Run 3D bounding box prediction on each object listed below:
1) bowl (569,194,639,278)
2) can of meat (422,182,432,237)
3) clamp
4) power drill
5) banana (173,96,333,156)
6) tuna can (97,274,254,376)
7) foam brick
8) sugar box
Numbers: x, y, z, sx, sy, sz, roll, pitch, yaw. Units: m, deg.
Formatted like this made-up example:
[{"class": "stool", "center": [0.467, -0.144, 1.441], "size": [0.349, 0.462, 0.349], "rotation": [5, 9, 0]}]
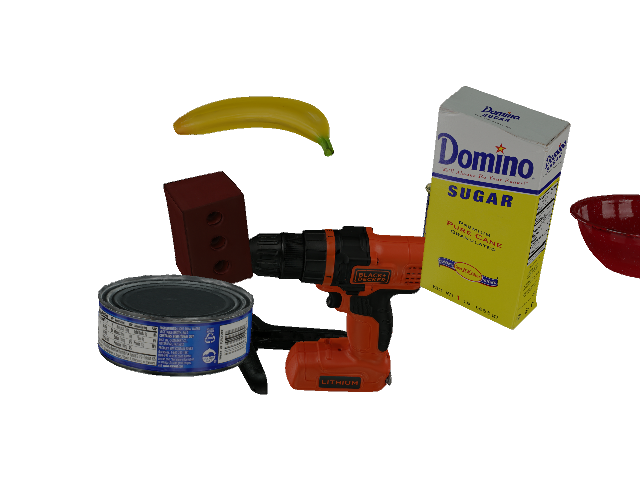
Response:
[{"class": "bowl", "center": [0.328, -0.001, 1.058], "size": [0.162, 0.055, 0.162], "rotation": [1, 17, 0]}, {"class": "can of meat", "center": [0.161, -0.011, 1.186], "size": [0.057, 0.084, 0.102], "rotation": [-14, 28, -40]}, {"class": "clamp", "center": [-0.090, 0.118, 1.234], "size": [0.210, 0.036, 0.164], "rotation": [14, 21, 29]}, {"class": "power drill", "center": [0.012, 0.067, 1.025], "size": [0.184, 0.188, 0.057], "rotation": [3, 43, -6]}, {"class": "banana", "center": [-0.071, -0.140, 1.240], "size": [0.198, 0.037, 0.069], "rotation": [8, 41, 16]}, {"class": "tuna can", "center": [-0.080, 0.046, 0.593], "size": [0.086, 0.034, 0.086], "rotation": [4, 13, -1]}, {"class": "foam brick", "center": [-0.090, -0.008, 0.857], "size": [0.053, 0.078, 0.051], "rotation": [-16, 31, -18]}, {"class": "sugar box", "center": [0.132, -0.023, 0.832], "size": [0.093, 0.176, 0.048], "rotation": [25, 45, 28]}]
